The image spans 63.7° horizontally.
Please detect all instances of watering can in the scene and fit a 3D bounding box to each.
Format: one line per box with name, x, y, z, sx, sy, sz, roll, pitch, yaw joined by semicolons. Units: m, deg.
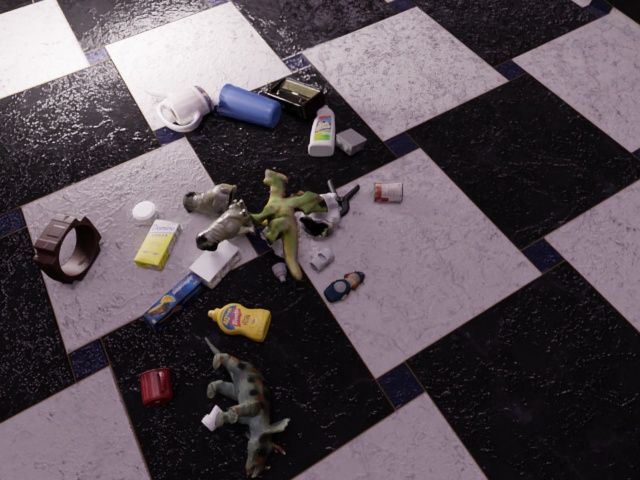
watering can;-0.580;-0.575;2.137;0.226;0.353;0.101;-30;-30;-18

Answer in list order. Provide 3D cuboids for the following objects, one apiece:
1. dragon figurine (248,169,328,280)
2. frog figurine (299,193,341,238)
dragon figurine;-0.086;-0.075;1.671;0.244;0.416;0.120;-33;-28;-11
frog figurine;0.005;-0.090;1.790;0.137;0.120;0.163;-2;40;20
